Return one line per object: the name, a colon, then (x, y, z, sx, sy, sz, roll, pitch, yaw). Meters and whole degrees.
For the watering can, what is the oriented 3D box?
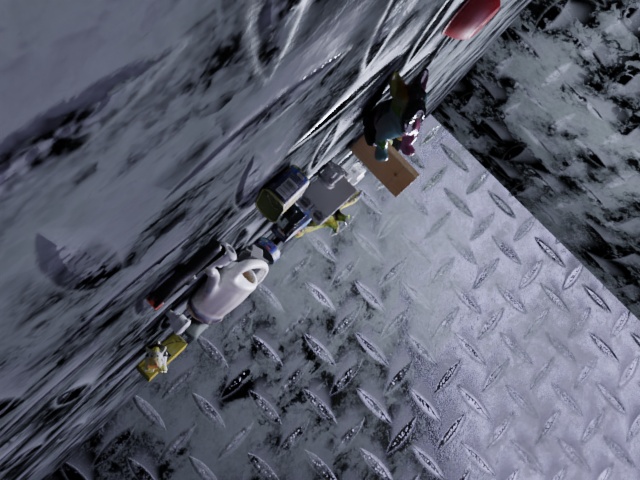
watering can: (-0.261, 0.125, 1.344, 0.223, 0.105, 0.347, -42, 165, 13)

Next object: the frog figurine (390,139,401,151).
frog figurine: (0.222, -0.352, 1.840, 0.160, 0.121, 0.139, 18, -115, 51)

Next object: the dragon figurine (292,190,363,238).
dragon figurine: (0.006, -0.104, 2.070, 0.241, 0.121, 0.417, -9, -163, 29)
